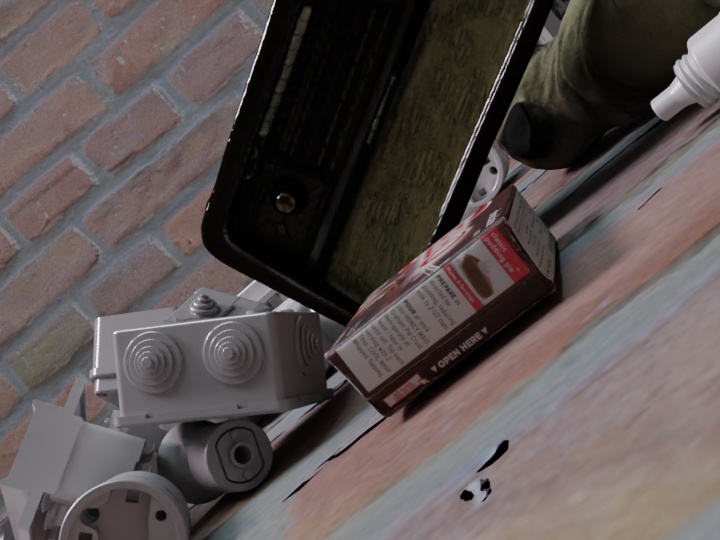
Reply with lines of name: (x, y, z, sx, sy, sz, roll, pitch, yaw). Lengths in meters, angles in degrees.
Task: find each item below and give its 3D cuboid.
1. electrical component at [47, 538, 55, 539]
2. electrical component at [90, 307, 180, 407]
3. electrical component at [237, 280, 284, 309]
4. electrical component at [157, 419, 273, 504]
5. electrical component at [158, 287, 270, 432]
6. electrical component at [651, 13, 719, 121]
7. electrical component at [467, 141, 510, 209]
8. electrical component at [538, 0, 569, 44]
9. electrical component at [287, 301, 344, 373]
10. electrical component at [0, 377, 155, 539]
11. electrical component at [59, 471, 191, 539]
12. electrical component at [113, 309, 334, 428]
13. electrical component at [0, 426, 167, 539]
electrical component: (-0.152, 0.164, 0.480, 0.076, 0.047, 0.083, -35, 7, 48)
electrical component: (-0.148, 0.076, 0.821, 0.078, 0.057, 0.113, -8, -22, 13)
electrical component: (-0.121, 0.068, 1.044, 0.121, 0.063, 0.079, -41, 4, -8)
electrical component: (-0.071, 0.094, 0.539, 0.044, 0.044, 0.065, -43, 10, -29)
electrical component: (-0.091, 0.059, 0.692, 0.061, 0.061, 0.096, -46, -35, -52)
electrical component: (0.155, -0.089, 0.473, 0.061, 0.035, 0.035, -40, 4, 33)
electrical component: (0.086, -0.079, 0.822, 0.055, 0.055, 0.047, -39, 1, 22)
electrical component: (0.138, -0.166, 0.897, 0.060, 0.105, 0.186, -42, 5, -18)
electrical component: (-0.022, 0.034, 0.678, 0.079, 0.044, 0.077, -39, 5, 20)
electrical component: (-0.149, 0.118, 0.573, 0.121, 0.063, 0.078, 116, 170, -60)
electrical component: (-0.103, 0.119, 0.486, 0.055, 0.055, 0.047, -41, 1, -4)
electrical component: (-0.068, 0.048, 0.545, 0.100, 0.048, 0.100, -7, -4, 13)
electrical component: (-0.191, 0.163, 0.734, 0.186, 0.060, 0.105, -44, 6, -37)
